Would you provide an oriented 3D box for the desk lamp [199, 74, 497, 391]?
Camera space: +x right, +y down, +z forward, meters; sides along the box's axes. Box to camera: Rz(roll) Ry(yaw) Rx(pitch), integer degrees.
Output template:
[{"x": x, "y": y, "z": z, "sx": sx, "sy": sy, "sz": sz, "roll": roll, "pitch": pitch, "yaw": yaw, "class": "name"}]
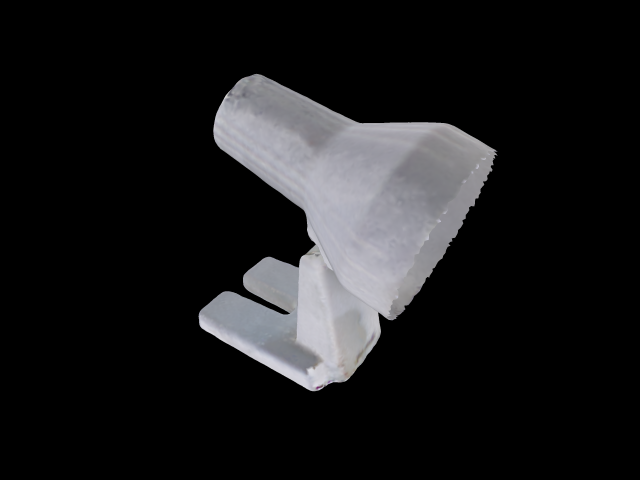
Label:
[{"x": 0.004, "y": 0.001, "z": 0.400, "sx": 0.202, "sy": 0.214, "sz": 0.118, "roll": 21, "pitch": 41, "yaw": 27, "class": "desk lamp"}]
